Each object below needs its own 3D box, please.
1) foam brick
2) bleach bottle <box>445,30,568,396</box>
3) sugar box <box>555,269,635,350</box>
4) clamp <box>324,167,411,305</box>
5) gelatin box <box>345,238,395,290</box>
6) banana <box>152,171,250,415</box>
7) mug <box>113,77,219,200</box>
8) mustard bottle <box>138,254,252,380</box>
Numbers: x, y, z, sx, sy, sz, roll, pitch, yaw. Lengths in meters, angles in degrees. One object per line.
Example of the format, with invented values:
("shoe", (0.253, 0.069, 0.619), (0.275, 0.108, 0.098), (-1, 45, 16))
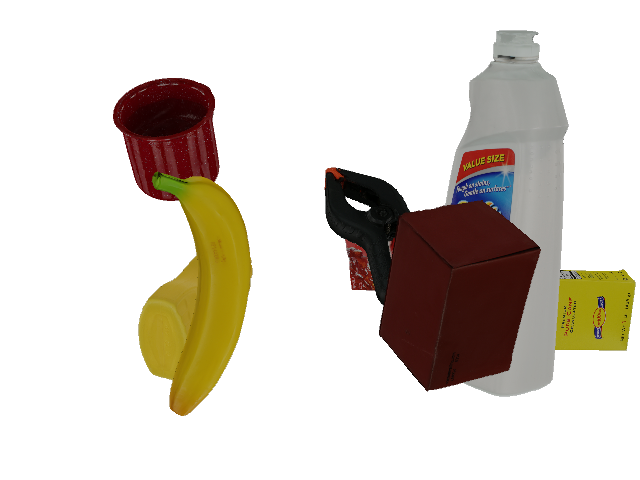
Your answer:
("foam brick", (0.067, 0.027, 0.535), (0.052, 0.078, 0.051), (-10, 37, -25))
("bleach bottle", (0.126, -0.022, 0.760), (0.067, 0.251, 0.103), (-9, 19, -32))
("sugar box", (0.280, 0.083, 1.277), (0.176, 0.093, 0.048), (0, 18, -5))
("clamp", (0.070, -0.015, 1.019), (0.120, 0.172, 0.039), (-16, -37, -27))
("gelatin box", (0.070, 0.018, 1.291), (0.073, 0.089, 0.030), (1, 30, 16))
("banana", (-0.082, 0.033, 0.754), (0.069, 0.198, 0.037), (-13, 30, -22))
("mug", (-0.134, -0.099, 0.998), (0.093, 0.081, 0.117), (14, 47, 19))
("mustard bottle", (-0.122, 0.061, 1.137), (0.058, 0.096, 0.191), (10, 29, 19))
